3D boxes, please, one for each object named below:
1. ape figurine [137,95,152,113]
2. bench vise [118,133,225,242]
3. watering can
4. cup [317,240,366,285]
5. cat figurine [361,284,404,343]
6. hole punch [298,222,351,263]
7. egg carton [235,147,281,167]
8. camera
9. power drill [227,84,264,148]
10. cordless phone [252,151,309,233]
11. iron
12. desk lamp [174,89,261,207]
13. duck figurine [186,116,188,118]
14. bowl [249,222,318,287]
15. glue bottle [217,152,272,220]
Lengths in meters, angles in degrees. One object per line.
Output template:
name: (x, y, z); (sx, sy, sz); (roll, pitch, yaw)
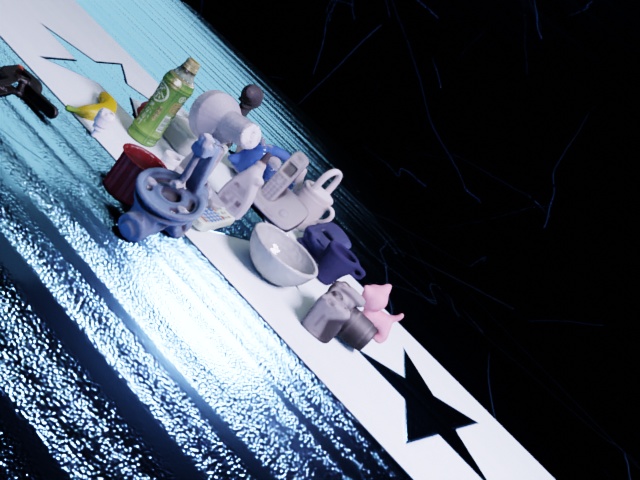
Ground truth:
ape figurine: (-0.407, -0.330, 1.419); (0.076, 0.092, 0.078); (49, 18, 27)
bench vise: (-0.236, -0.102, 0.985); (0.122, 0.219, 0.207); (37, 16, -12)
watering can: (-0.017, -0.128, 1.595); (0.173, 0.194, 0.101); (42, 16, 2)
cup: (0.043, 0.072, 1.391); (0.118, 0.095, 0.092); (41, 16, 0)
cat figurine: (0.136, 0.158, 1.336); (0.128, 0.117, 0.067); (39, 16, -7)
hole punch: (0.014, 0.005, 1.504); (0.108, 0.091, 0.101); (50, 18, 29)
egg carton: (-0.189, -0.254, 1.756); (0.107, 0.069, 0.151); (48, 18, 24)
camera: (0.054, 0.160, 1.175); (0.137, 0.100, 0.143); (42, 16, 5)
power drill: (-0.240, -0.379, 1.717); (0.076, 0.208, 0.229); (38, 16, -11)
cordless phone: (-0.074, -0.124, 1.472); (0.147, 0.185, 0.094); (43, 16, 9)
iron: (-0.132, -0.204, 1.625); (0.118, 0.141, 0.259); (50, 18, 29)
desk lamp: (-0.231, -0.206, 1.280); (0.118, 0.213, 0.202); (20, 26, -51)
duck figurine: (-0.327, -0.339, 1.633); (0.105, 0.086, 0.077); (20, 26, -52)
bowl: (-0.089, 0.044, 1.200); (0.168, 0.074, 0.167); (37, 17, -13)
glue bottle: (-0.165, -0.132, 1.308); (0.078, 0.173, 0.037); (44, 16, 10)
